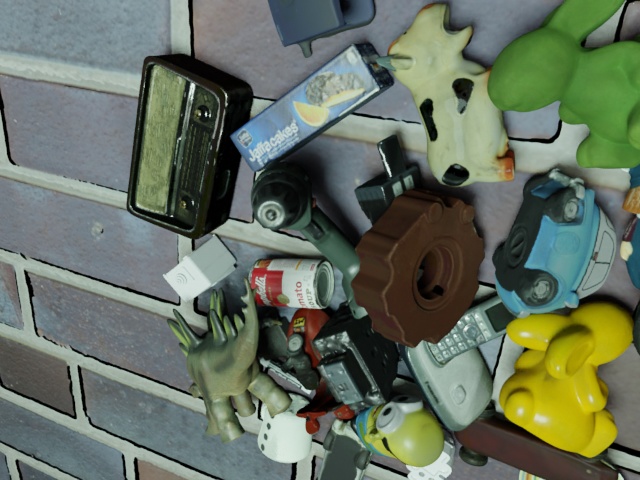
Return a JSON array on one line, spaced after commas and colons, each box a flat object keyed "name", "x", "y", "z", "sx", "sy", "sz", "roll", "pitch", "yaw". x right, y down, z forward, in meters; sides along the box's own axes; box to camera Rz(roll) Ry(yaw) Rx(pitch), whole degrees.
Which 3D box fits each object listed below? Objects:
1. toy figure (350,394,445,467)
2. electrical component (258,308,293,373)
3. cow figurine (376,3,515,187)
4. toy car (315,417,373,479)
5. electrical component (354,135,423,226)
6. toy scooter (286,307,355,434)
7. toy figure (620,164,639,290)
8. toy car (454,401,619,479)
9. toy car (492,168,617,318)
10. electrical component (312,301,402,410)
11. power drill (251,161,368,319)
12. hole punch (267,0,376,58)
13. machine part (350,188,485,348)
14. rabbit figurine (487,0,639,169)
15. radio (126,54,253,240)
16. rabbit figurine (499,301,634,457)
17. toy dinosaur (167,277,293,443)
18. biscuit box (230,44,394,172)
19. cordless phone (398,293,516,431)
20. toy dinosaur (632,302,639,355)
[{"name": "toy figure", "x": 0.102, "y": 0.253, "z": 0.721, "sx": 0.089, "sy": 0.082, "sz": 0.180, "roll": 34, "pitch": 155, "yaw": 0}, {"name": "electrical component", "x": -0.069, "y": 0.150, "z": 0.813, "sx": 0.078, "sy": 0.045, "sz": 0.102, "roll": -17, "pitch": 104, "yaw": 27}, {"name": "cow figurine", "x": 0.138, "y": -0.152, "z": 0.579, "sx": 0.127, "sy": 0.085, "sz": 0.194, "roll": -8, "pitch": 109, "yaw": 20}, {"name": "toy car", "x": 0.035, "y": 0.364, "z": 0.852, "sx": 0.074, "sy": 0.056, "sz": 0.201, "roll": 23, "pitch": 117, "yaw": 20}, {"name": "electrical component", "x": 0.082, "y": -0.060, "z": 0.637, "sx": 0.048, "sy": 0.075, "sz": 0.119, "roll": -3, "pitch": 115, "yaw": 49}, {"name": "toy scooter", "x": -0.002, "y": 0.187, "z": 0.748, "sx": 0.075, "sy": 0.135, "sz": 0.183, "roll": -15, "pitch": 103, "yaw": 30}, {"name": "toy figure", "x": 0.348, "y": -0.022, "z": 0.555, "sx": 0.058, "sy": 0.064, "sz": 0.154, "roll": 27, "pitch": 133, "yaw": 62}, {"name": "toy car", "x": 0.272, "y": 0.271, "z": 0.694, "sx": 0.202, "sy": 0.053, "sz": 0.089, "roll": 11, "pitch": 101, "yaw": 34}, {"name": "toy car", "x": 0.263, "y": 0.009, "z": 0.587, "sx": 0.103, "sy": 0.109, "sz": 0.161, "roll": 15, "pitch": 106, "yaw": -7}, {"name": "electrical component", "x": 0.051, "y": 0.153, "z": 0.711, "sx": 0.058, "sy": 0.134, "sz": 0.114, "roll": -26, "pitch": 101, "yaw": 31}, {"name": "power drill", "x": -0.001, "y": -0.002, "z": 0.632, "sx": 0.207, "sy": 0.232, "sz": 0.086, "roll": 40, "pitch": 102, "yaw": -18}, {"name": "hole punch", "x": -0.013, "y": -0.277, "z": 0.589, "sx": 0.116, "sy": 0.092, "sz": 0.142, "roll": -6, "pitch": 112, "yaw": 29}, {"name": "machine part", "x": 0.116, "y": 0.034, "z": 0.606, "sx": 0.056, "sy": 0.179, "sz": 0.179, "roll": 19, "pitch": 122, "yaw": 49}, {"name": "rabbit figurine", "x": 0.244, "y": -0.155, "z": 0.489, "sx": 0.170, "sy": 0.121, "sz": 0.159, "roll": 10, "pitch": 91, "yaw": -4}, {"name": "radio", "x": -0.179, "y": -0.121, "z": 0.732, "sx": 0.131, "sy": 0.073, "sz": 0.229, "roll": 24, "pitch": 119, "yaw": 13}, {"name": "rabbit figurine", "x": 0.280, "y": 0.137, "z": 0.614, "sx": 0.162, "sy": 0.122, "sz": 0.173, "roll": 31, "pitch": 100, "yaw": -30}, {"name": "toy dinosaur", "x": -0.136, "y": 0.172, "z": 0.752, "sx": 0.198, "sy": 0.105, "sz": 0.471, "roll": 59, "pitch": 148, "yaw": 5}, {"name": "biscuit box", "x": -0.014, "y": -0.156, "z": 0.652, "sx": 0.203, "sy": 0.063, "sz": 0.059, "roll": -29, "pitch": 96, "yaw": 30}, {"name": "cordless phone", "x": 0.205, "y": 0.139, "z": 0.678, "sx": 0.184, "sy": 0.089, "sz": 0.146, "roll": -28, "pitch": 98, "yaw": 12}, {"name": "toy dinosaur", "x": 0.391, "y": 0.110, "z": 0.524, "sx": 0.404, "sy": 0.131, "sz": 0.192, "roll": 43, "pitch": 116, "yaw": -9}]
